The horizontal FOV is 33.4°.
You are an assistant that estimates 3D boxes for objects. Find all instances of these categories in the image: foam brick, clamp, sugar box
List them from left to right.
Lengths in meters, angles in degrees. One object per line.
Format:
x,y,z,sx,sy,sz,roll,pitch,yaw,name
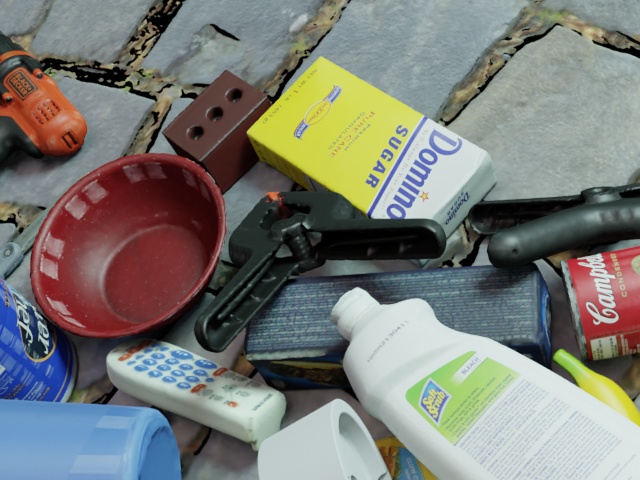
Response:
-0.077,-0.088,0.865,0.053,0.051,0.078,36,77,32,foam brick
-0.005,0.001,0.730,0.164,0.036,0.210,-20,19,3,clamp
0.037,-0.064,0.815,0.176,0.048,0.093,34,75,33,sugar box
0.182,-0.013,0.707,0.171,0.039,0.120,-9,18,13,clamp

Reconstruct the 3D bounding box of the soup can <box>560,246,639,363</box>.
0.211,0.036,0.681,0.102,0.068,0.068,-12,57,11,soup can

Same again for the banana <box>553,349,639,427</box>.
0.162,0.164,0.637,0.070,0.037,0.197,6,63,15,banana

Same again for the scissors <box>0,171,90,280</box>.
-0.277,0.014,0.895,0.096,0.016,0.201,17,67,27,scissors

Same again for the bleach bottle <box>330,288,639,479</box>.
0.108,0.106,0.620,0.102,0.068,0.251,-42,61,-17,bleach bottle

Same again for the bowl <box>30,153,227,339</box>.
-0.139,0.014,0.823,0.162,0.055,0.162,-9,58,14,bowl

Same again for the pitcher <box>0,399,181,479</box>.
-0.215,0.169,0.663,0.243,0.149,0.145,-1,39,9,pitcher

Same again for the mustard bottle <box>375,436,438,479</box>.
0.039,0.175,0.662,0.191,0.058,0.096,-24,57,4,mustard bottle

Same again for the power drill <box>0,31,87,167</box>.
-0.320,-0.097,0.951,0.187,0.057,0.185,-41,56,-8,power drill

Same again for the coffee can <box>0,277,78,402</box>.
-0.254,0.075,0.774,0.103,0.140,0.103,-9,58,14,coffee can
